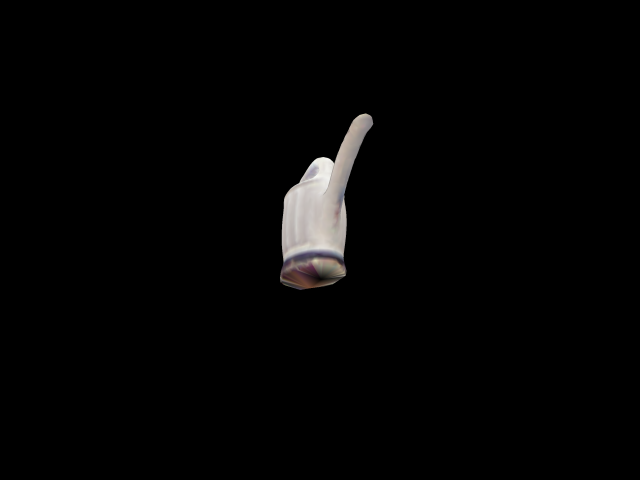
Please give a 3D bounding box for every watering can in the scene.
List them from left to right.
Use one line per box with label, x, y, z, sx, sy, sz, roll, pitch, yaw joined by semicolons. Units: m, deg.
watering can;0.003;-0.043;0.850;0.104;0.228;0.342;8;-22;-18
